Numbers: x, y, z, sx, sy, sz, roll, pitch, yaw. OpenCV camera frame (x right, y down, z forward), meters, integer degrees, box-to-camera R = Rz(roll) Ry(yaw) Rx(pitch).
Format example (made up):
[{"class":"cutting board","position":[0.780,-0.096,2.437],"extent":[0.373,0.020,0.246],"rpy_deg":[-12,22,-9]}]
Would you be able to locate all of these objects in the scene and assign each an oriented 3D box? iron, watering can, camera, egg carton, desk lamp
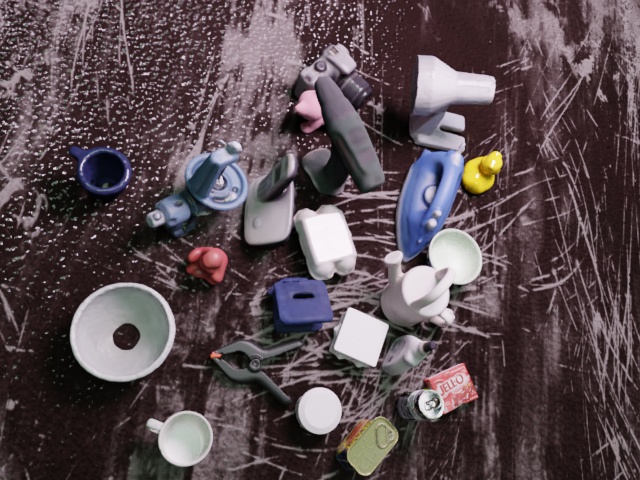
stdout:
[{"class":"iron","position":[0.239,-0.082,1.198],"extent":[0.119,0.141,0.258],"rpy_deg":[24,67,-8]},{"class":"watering can","position":[0.189,0.098,1.096],"extent":[0.173,0.193,0.101],"rpy_deg":[25,67,-7]},{"class":"camera","position":[0.040,-0.342,1.244],"extent":[0.137,0.100,0.143],"rpy_deg":[42,66,0]},{"class":"egg carton","position":[0.010,0.004,1.140],"extent":[0.107,0.069,0.150],"rpy_deg":[-14,77,-20]},{"class":"desk lamp","position":[0.266,-0.296,1.236],"extent":[0.203,0.213,0.118],"rpy_deg":[9,70,-14]}]

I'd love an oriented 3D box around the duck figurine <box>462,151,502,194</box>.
[{"class":"duck figurine","position":[0.374,-0.158,1.294],"extent":[0.077,0.086,0.105],"rpy_deg":[39,66,-1]}]

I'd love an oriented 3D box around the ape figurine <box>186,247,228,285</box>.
[{"class":"ape figurine","position":[-0.202,0.042,1.051],"extent":[0.076,0.092,0.078],"rpy_deg":[-26,81,-22]}]

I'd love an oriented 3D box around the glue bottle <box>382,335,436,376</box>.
[{"class":"glue bottle","position":[0.172,0.209,1.066],"extent":[0.037,0.173,0.078],"rpy_deg":[34,66,-3]}]

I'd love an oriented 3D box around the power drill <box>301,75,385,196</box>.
[{"class":"power drill","position":[0.033,-0.180,1.131],"extent":[0.076,0.208,0.229],"rpy_deg":[-30,83,-23]}]

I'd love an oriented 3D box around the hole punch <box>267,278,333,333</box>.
[{"class":"hole punch","position":[-0.037,0.119,1.077],"extent":[0.109,0.091,0.101],"rpy_deg":[-1,73,-17]}]

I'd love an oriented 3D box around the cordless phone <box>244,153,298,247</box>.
[{"class":"cordless phone","position":[-0.083,-0.072,1.073],"extent":[0.094,0.185,0.147],"rpy_deg":[4,72,-15]}]

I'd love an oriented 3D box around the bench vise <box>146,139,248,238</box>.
[{"class":"bench vise","position":[-0.204,-0.085,1.022],"extent":[0.121,0.219,0.208],"rpy_deg":[37,66,-2]}]

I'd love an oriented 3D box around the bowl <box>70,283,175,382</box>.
[{"class":"bowl","position":[-0.335,0.161,0.981],"extent":[0.168,0.074,0.167],"rpy_deg":[5,71,-15]}]

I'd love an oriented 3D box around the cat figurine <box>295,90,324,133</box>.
[{"class":"cat figurine","position":[0.003,-0.274,1.202],"extent":[0.128,0.117,0.067],"rpy_deg":[3,72,-16]}]

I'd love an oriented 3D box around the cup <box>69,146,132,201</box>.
[{"class":"cup","position":[-0.401,-0.117,1.041],"extent":[0.118,0.094,0.092],"rpy_deg":[34,66,-4]}]
